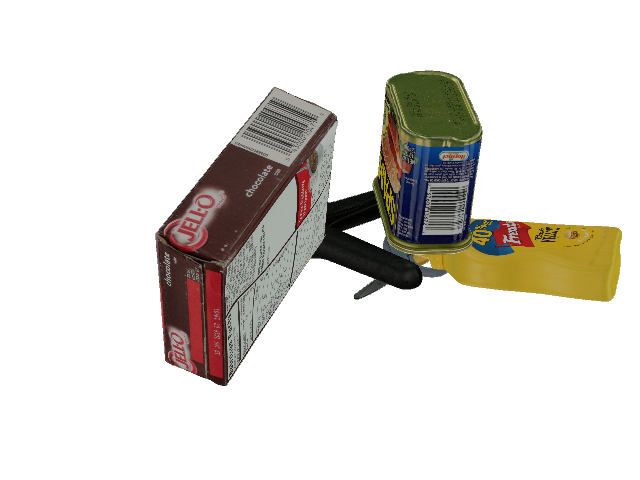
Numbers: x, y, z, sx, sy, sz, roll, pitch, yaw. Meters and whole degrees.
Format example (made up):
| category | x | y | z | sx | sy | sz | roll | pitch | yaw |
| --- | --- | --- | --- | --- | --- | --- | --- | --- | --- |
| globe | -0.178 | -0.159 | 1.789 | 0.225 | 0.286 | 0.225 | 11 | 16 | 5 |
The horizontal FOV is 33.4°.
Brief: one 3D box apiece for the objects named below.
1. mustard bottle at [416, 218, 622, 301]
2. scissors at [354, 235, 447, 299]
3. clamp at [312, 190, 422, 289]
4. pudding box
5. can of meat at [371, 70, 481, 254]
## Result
| category | x | y | z | sx | sy | sz | roll | pitch | yaw |
| --- | --- | --- | --- | --- | --- | --- | --- | --- | --- |
| mustard bottle | 0.180 | 0.014 | 1.000 | 0.192 | 0.058 | 0.096 | 5 | 27 | 20 |
| scissors | 0.078 | 0.026 | 1.258 | 0.201 | 0.016 | 0.096 | -10 | 40 | -45 |
| clamp | -0.003 | -0.014 | 0.969 | 0.210 | 0.036 | 0.164 | 5 | 30 | 11 |
| pudding box | -0.033 | -0.002 | 0.500 | 0.039 | 0.090 | 0.113 | 24 | 50 | 15 |
| can of meat | 0.069 | -0.053 | 0.700 | 0.057 | 0.084 | 0.102 | -1 | 34 | -6 |
